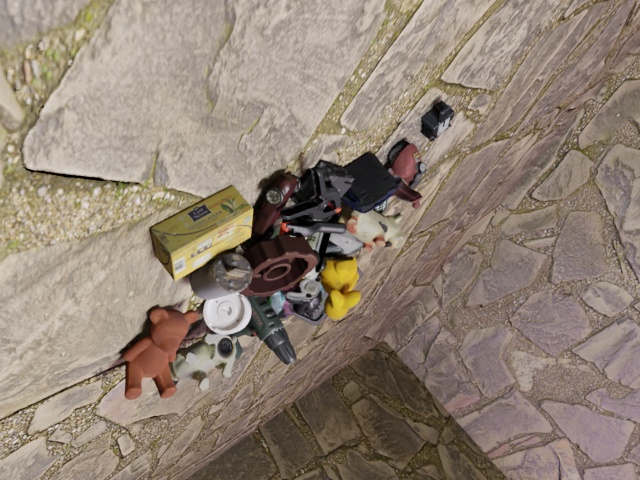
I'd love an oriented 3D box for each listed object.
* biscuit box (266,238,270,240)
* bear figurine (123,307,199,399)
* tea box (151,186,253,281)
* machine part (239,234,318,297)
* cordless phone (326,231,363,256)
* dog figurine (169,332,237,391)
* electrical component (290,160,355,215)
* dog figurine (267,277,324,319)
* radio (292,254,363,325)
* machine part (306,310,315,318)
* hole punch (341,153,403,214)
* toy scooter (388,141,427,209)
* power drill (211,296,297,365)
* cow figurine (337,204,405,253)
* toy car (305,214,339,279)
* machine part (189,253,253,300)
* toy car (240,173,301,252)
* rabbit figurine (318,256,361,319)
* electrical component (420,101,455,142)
[{"bbox_3d":[-0.096,0.053,1.274,0.059,0.063,0.202,-41,157,4],"label":"biscuit box"},{"bbox_3d":[-0.339,0.239,1.156,0.120,0.132,0.196,14,131,-42],"label":"bear figurine"},{"bbox_3d":[-0.207,-0.013,0.958,0.169,0.068,0.098,-33,159,-29],"label":"tea box"},{"bbox_3d":[-0.097,0.055,1.128,0.179,0.056,0.179,-23,154,-12],"label":"machine part"},{"bbox_3d":[0.016,0.004,1.393,0.184,0.088,0.146,-12,169,-30],"label":"cordless phone"},{"bbox_3d":[-0.313,0.289,1.323,0.191,0.121,0.172,-11,-174,44],"label":"dog figurine"},{"bbox_3d":[0.002,-0.111,1.169,0.115,0.058,0.134,-52,159,20],"label":"electrical component"},{"bbox_3d":[-0.099,0.180,1.441,0.108,0.192,0.219,-81,-174,-45],"label":"dog figurine"},{"bbox_3d":[0.008,0.136,1.582,0.131,0.073,0.229,36,101,-32],"label":"radio"},{"bbox_3d":[-0.054,0.149,1.494,0.039,0.139,0.084,-10,128,-46],"label":"machine part"},{"bbox_3d":[0.107,-0.124,1.269,0.142,0.116,0.092,-33,167,-25],"label":"hole punch"},{"bbox_3d":[0.223,-0.156,1.382,0.075,0.135,0.183,-26,154,-34],"label":"toy scooter"},{"bbox_3d":[-0.176,0.239,1.352,0.086,0.232,0.207,-19,167,-47],"label":"power drill"},{"bbox_3d":[0.134,-0.037,1.342,0.085,0.195,0.127,-30,-144,47],"label":"cow figurine"},{"bbox_3d":[-0.003,-0.004,1.301,0.073,0.056,0.201,39,66,-68],"label":"toy car"},{"bbox_3d":[-0.197,0.074,1.049,0.079,0.079,0.243,-31,-174,-28],"label":"machine part"},{"bbox_3d":[-0.106,-0.054,1.089,0.202,0.053,0.089,-55,177,36],"label":"toy car"},{"bbox_3d":[0.054,0.134,1.446,0.122,0.162,0.173,4,99,-18],"label":"rabbit figurine"},{"bbox_3d":[0.292,-0.302,1.334,0.075,0.048,0.119,-41,161,-3],"label":"electrical component"}]
